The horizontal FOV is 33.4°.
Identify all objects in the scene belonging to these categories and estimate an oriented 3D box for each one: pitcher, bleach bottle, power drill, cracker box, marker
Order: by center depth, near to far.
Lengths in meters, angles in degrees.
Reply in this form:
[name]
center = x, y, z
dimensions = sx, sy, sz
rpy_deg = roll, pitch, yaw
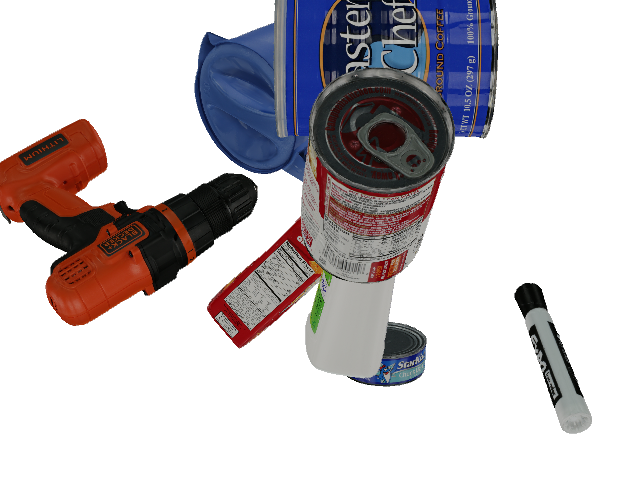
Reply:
[marker]
center = 0.145, 0.070, 0.674
dimensions = 0.020, 0.020, 0.121
rpy_deg = 0, 39, -7
[power drill]
center = -0.167, -0.030, 0.862
dimensions = 0.184, 0.057, 0.188
rpy_deg = -33, 45, -23
[bleach bottle]
center = 0.042, -0.018, 0.881
dimensions = 0.068, 0.251, 0.102
rpy_deg = 10, 22, -5
[pitcher]
center = 0.007, -0.163, 1.075
dimensions = 0.145, 0.149, 0.242
rpy_deg = 16, 36, 39
[cracker box]
center = -0.019, 0.016, 1.260
dimensions = 0.214, 0.072, 0.164
rpy_deg = -43, -2, 30

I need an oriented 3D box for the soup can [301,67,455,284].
[soup can]
center = 0.025, -0.028, 0.533
dimensions = 0.068, 0.068, 0.102
rpy_deg = 0, -28, -4

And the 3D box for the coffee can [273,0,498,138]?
[coffee can]
center = 0.041, -0.120, 0.714
dimensions = 0.140, 0.103, 0.103
rpy_deg = 0, 0, 1

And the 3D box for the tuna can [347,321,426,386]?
[tuna can]
center = 0.061, 0.112, 1.055
dimensions = 0.086, 0.034, 0.086
rpy_deg = 0, 19, 0
